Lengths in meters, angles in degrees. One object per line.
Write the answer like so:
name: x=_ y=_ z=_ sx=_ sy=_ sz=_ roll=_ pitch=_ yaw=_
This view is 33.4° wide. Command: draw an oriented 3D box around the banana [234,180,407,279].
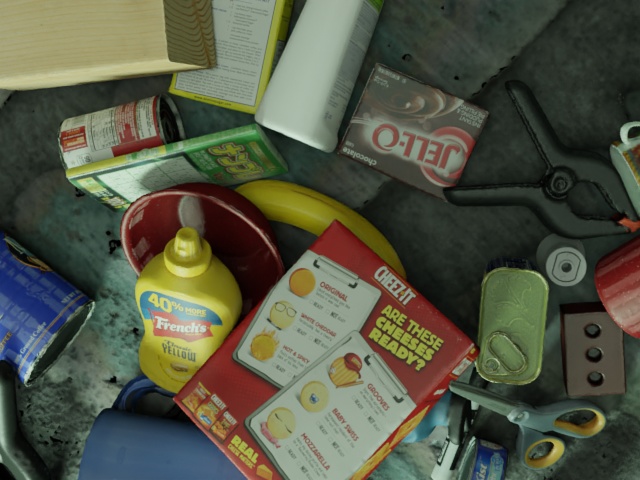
banana: x=-0.007 y=-0.014 z=0.997 sx=0.198 sy=0.037 sz=0.070 roll=18 pitch=129 yaw=8

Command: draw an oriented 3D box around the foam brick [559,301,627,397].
foam brick: x=0.245 y=0.098 z=0.964 sx=0.053 sy=0.051 sz=0.078 roll=-5 pitch=98 yaw=9

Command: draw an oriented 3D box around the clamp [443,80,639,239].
clamp: x=0.197 y=-0.045 z=0.938 sx=0.171 sy=0.039 sz=0.120 roll=38 pitch=105 yaw=-3

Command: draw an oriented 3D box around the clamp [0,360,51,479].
clamp: x=-0.309 y=0.193 z=1.035 sx=0.165 sy=0.036 sz=0.210 roll=-8 pitch=115 yaw=45

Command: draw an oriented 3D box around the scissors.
scissors: x=0.171 y=0.167 z=0.948 sx=0.201 sy=0.016 sz=0.096 roll=10 pitch=124 yaw=-31

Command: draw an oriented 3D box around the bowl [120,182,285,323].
bowl: x=-0.099 y=0.001 z=0.979 sx=0.162 sy=0.055 sz=0.162 roll=12 pitch=135 yaw=13

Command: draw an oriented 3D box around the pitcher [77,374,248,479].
pitcher: x=-0.097 y=0.226 z=1.005 sx=0.243 sy=0.145 sz=0.149 roll=5 pitch=111 yaw=4

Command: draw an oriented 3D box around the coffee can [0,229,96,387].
coffee can: x=-0.300 y=0.056 z=1.014 sx=0.140 sy=0.102 sz=0.103 roll=37 pitch=102 yaw=2

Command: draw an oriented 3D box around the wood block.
wood block: x=-0.206 y=-0.189 z=0.947 sx=0.206 sy=0.090 sz=0.091 roll=-3 pitch=93 yaw=22

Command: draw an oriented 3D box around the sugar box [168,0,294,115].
sugar box: x=-0.074 y=-0.209 z=0.971 sx=0.093 sy=0.048 sz=0.176 roll=15 pitch=97 yaw=9

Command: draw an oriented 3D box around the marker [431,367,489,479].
marker: x=0.134 y=0.173 z=1.008 sx=0.020 sy=0.020 sz=0.121 roll=21 pitch=101 yaw=5

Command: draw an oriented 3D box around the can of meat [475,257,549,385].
can of meat: x=0.170 y=0.069 z=0.955 sx=0.057 sy=0.084 sz=0.102 roll=4 pitch=99 yaw=7

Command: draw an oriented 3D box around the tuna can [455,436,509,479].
tuna can: x=0.145 y=0.227 z=0.981 sx=0.034 sy=0.086 sz=0.086 roll=17 pitch=100 yaw=4

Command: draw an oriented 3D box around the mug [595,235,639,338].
mug: x=0.292 y=0.043 z=0.907 sx=0.093 sy=0.117 sz=0.082 roll=21 pitch=138 yaw=-35

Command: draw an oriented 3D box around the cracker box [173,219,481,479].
cracker box: x=0.007 y=0.117 z=0.919 sx=0.164 sy=0.072 sz=0.214 roll=43 pitch=92 yaw=18

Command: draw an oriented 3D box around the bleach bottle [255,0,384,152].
bleach bottle: x=0.023 y=-0.206 z=0.940 sx=0.068 sy=0.102 sz=0.251 roll=24 pitch=94 yaw=12

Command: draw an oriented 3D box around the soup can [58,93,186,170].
soup can: x=-0.183 y=-0.092 z=0.993 sx=0.102 sy=0.068 sz=0.068 roll=-13 pitch=96 yaw=11

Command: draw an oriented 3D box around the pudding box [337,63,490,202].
pudding box: x=0.084 y=-0.098 z=0.966 sx=0.113 sy=0.039 sz=0.090 roll=25 pitch=101 yaw=4

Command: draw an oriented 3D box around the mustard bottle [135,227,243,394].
mustard bottle: x=-0.118 y=0.062 z=0.962 sx=0.096 sy=0.058 sz=0.192 roll=17 pitch=135 yaw=11
